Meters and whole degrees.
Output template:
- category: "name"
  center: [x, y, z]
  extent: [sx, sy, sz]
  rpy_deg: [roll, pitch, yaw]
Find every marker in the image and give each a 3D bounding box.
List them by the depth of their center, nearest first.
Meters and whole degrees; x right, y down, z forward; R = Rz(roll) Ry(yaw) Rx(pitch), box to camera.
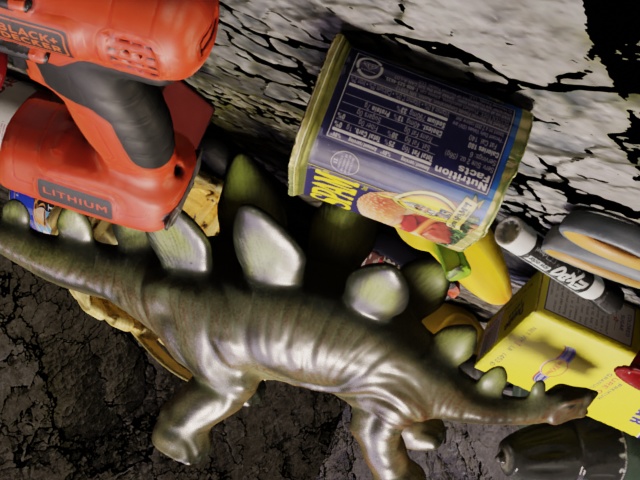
- category: "marker"
  center: [0.146, 0.017, 0.634]
  extent: [0.121, 0.020, 0.020]
  rpy_deg: [29, 170, -39]

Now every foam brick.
- category: "foam brick"
  center: [-0.114, -0.074, 0.635]
  extent: [0.078, 0.053, 0.051]
  rpy_deg: [18, 171, 27]

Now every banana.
- category: "banana"
  center: [0.071, 0.000, 0.584]
  extent: [0.037, 0.069, 0.197]
  rpy_deg: [-21, 168, 14]

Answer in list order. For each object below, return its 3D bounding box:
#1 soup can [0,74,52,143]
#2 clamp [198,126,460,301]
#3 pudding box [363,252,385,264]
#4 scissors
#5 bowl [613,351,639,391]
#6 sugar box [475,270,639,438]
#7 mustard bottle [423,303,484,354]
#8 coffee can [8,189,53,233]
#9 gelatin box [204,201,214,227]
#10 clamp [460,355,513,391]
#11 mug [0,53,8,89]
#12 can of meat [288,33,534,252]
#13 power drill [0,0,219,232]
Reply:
- category: "soup can"
  center: [-0.218, -0.083, 0.820]
  extent: [0.102, 0.068, 0.068]
  rpy_deg: [21, 172, 17]
- category: "clamp"
  center: [-0.005, 0.001, 0.740]
  extent: [0.210, 0.036, 0.165]
  rpy_deg: [6, 129, 4]
- category: "pudding box"
  center: [-0.007, 0.037, 0.951]
  extent: [0.114, 0.090, 0.039]
  rpy_deg: [17, 171, 42]
- category: "scissors"
  center: [0.202, 0.024, 0.528]
  extent: [0.202, 0.016, 0.096]
  rpy_deg: [18, 171, 29]
- category: "bowl"
  center: [0.258, 0.082, 0.620]
  extent: [0.162, 0.055, 0.162]
  rpy_deg: [23, 173, 3]
- category: "sugar box"
  center: [0.206, 0.088, 0.734]
  extent: [0.176, 0.048, 0.093]
  rpy_deg: [25, 145, -4]
- category: "mustard bottle"
  center: [0.121, 0.097, 1.109]
  extent: [0.096, 0.058, 0.192]
  rpy_deg: [28, 172, -8]
- category: "coffee can"
  center: [-0.222, -0.036, 1.030]
  extent: [0.141, 0.103, 0.102]
  rpy_deg: [16, 170, 46]
- category: "gelatin box"
  center: [-0.082, 0.013, 1.010]
  extent: [0.073, 0.089, 0.030]
  rpy_deg: [18, 171, 30]
- category: "clamp"
  center: [0.174, 0.126, 1.022]
  extent: [0.171, 0.039, 0.120]
  rpy_deg: [0, 156, -14]
- category: "mug"
  center: [-0.234, -0.098, 0.604]
  extent: [0.093, 0.117, 0.081]
  rpy_deg: [-1, 170, 19]
- category: "can of meat"
  center: [0.035, -0.037, 0.449]
  extent: [0.084, 0.057, 0.102]
  rpy_deg: [20, 173, 1]
- category: "power drill"
  center: [-0.131, -0.078, 0.485]
  extent: [0.184, 0.057, 0.188]
  rpy_deg: [18, 158, 7]
